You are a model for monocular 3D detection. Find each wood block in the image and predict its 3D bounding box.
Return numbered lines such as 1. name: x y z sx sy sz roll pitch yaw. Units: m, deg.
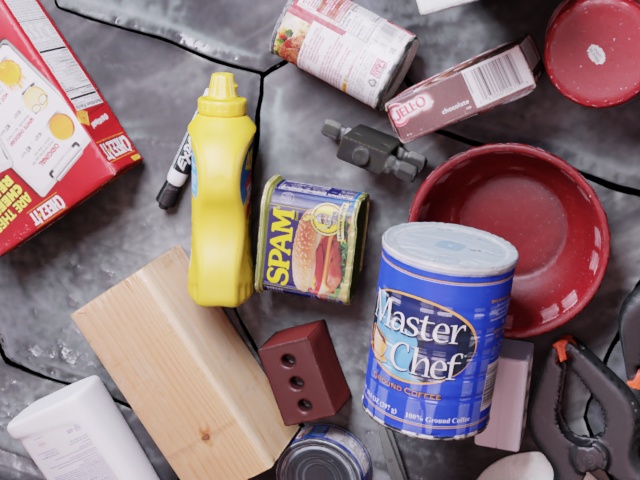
1. wood block: -0.121 0.121 0.972 0.091 0.090 0.206 -31 95 22

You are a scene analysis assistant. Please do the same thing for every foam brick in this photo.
1. foam brick: -0.014 0.119 0.958 0.053 0.051 0.078 -16 100 21

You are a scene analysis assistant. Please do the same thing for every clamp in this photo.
1. clamp: 0.300 0.048 0.846 0.120 0.039 0.172 22 115 16
2. clamp: 0.239 0.182 0.888 0.165 0.036 0.210 -8 93 24

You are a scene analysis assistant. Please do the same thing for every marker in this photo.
1. marker: -0.117 -0.079 0.950 0.020 0.020 0.121 31 112 7

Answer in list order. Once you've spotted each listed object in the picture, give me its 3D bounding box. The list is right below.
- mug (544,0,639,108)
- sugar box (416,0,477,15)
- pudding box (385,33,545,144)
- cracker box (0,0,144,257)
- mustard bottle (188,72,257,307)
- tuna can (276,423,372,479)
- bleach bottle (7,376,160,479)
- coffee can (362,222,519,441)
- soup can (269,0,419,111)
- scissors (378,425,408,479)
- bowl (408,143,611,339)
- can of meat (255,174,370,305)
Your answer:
1. mug: 0.215 -0.154 0.789 0.093 0.081 0.117 27 112 8
2. sugar box: 0.126 -0.201 0.752 0.093 0.176 0.048 -12 102 21
3. pudding box: 0.114 -0.118 0.828 0.114 0.090 0.039 -20 100 21
4. cracker box: -0.286 -0.115 0.965 0.164 0.072 0.213 -31 96 24
5. mustard bottle: -0.084 -0.046 0.907 0.058 0.096 0.192 1 106 0
6. tuna can: 0.003 0.216 0.990 0.086 0.033 0.086 5 107 16
7. bleach bottle: -0.200 0.263 1.054 0.103 0.068 0.251 -25 99 23
8. coffee can: 0.091 0.068 0.821 0.103 0.102 0.140 11 109 14
9. soup can: 0.020 -0.157 0.858 0.102 0.068 0.069 30 112 7
10. scissors: 0.099 0.252 0.981 0.096 0.016 0.202 4 107 15
11. bowl: 0.154 -0.004 0.867 0.162 0.055 0.162 5 107 16
12. can of meat: -0.006 0.001 0.919 0.084 0.057 0.102 10 109 11
